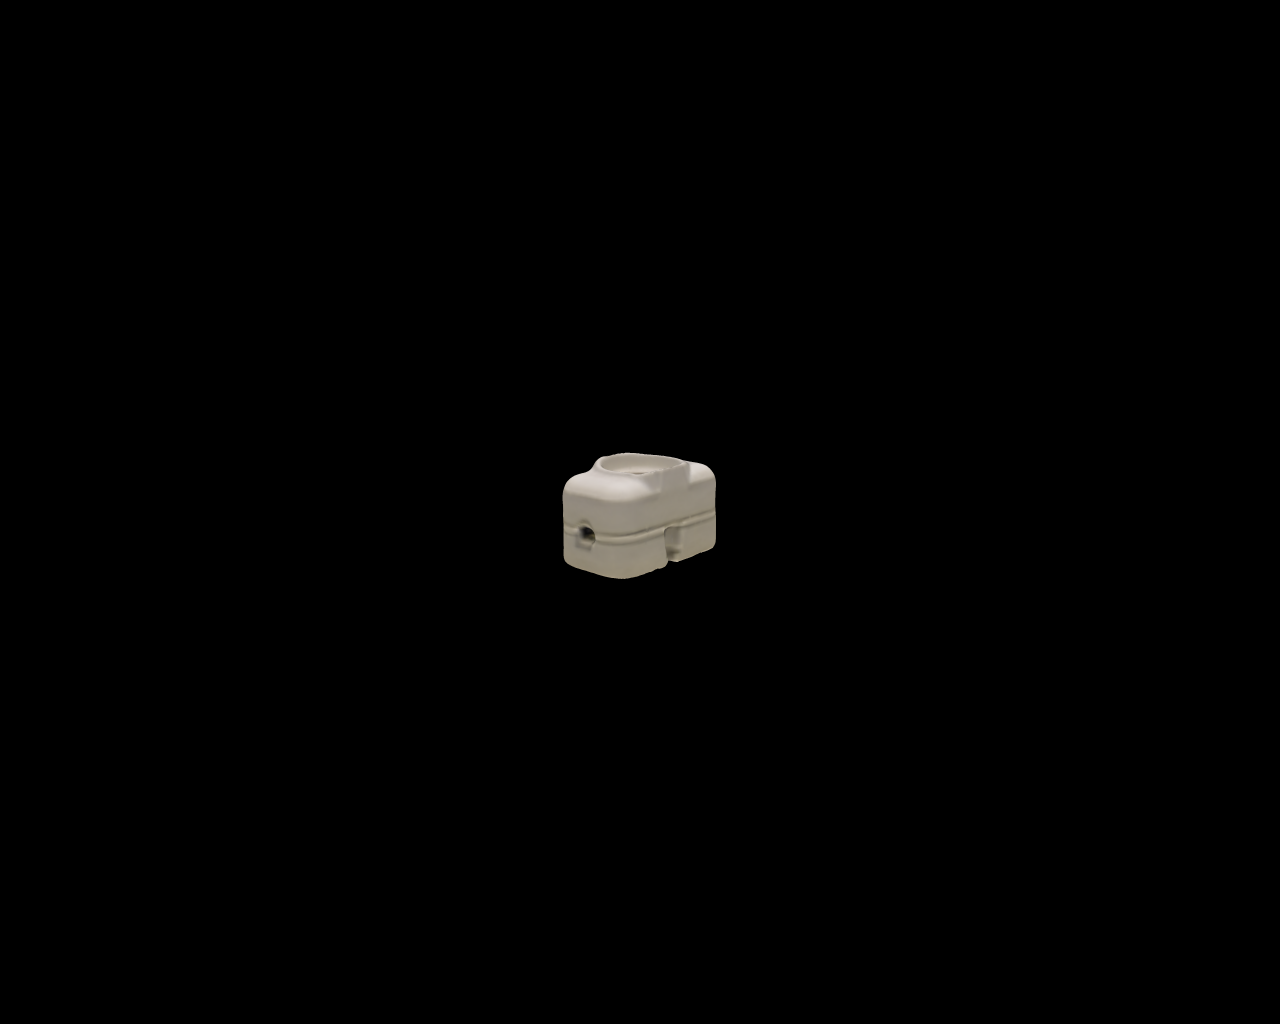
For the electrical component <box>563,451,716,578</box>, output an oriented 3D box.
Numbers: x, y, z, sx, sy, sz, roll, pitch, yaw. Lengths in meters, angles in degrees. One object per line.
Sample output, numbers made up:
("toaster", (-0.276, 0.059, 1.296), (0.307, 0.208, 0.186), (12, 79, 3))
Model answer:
("electrical component", (0.001, -0.003, 0.650), (0.054, 0.059, 0.095), (14, 20, 42))
